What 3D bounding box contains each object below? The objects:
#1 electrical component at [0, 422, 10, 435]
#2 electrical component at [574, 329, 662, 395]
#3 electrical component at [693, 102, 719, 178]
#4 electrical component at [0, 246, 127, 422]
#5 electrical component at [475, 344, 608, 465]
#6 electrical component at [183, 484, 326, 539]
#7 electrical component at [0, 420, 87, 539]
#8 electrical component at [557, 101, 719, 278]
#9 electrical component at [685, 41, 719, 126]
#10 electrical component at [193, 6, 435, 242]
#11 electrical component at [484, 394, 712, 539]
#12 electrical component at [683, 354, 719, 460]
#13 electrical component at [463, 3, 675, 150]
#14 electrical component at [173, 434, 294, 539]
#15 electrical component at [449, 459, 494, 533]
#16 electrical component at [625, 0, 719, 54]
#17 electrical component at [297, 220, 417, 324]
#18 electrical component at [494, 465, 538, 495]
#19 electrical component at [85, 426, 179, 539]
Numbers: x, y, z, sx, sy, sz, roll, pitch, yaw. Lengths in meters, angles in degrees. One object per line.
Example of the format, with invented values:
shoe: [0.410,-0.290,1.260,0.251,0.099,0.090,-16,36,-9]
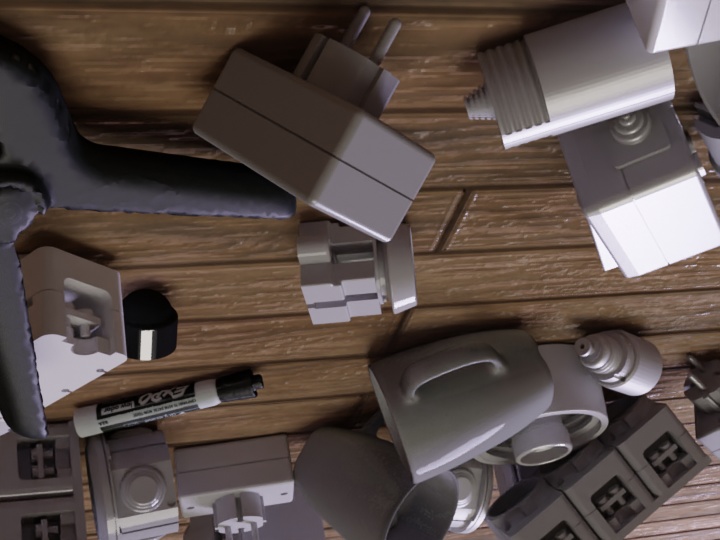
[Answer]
electrical component: [-0.225,0.062,0.578,0.077,0.043,0.079,-17,150,10]
electrical component: [0.171,0.060,0.723,0.040,0.040,0.078,-33,145,33]
electrical component: [0.182,-0.065,0.509,0.040,0.040,0.046,-25,143,23]
electrical component: [-0.164,0.030,0.531,0.089,0.055,0.050,-29,147,28]
electrical component: [0.123,0.103,0.762,0.108,0.060,0.108,-9,151,-5]
electrical component: [-0.074,0.263,0.843,0.060,0.186,0.105,-28,147,27]
electrical component: [-0.212,0.184,0.690,0.062,0.150,0.089,-1,149,-22]
electrical component: [0.126,-0.045,0.499,0.061,0.061,0.096,-22,149,18]
electrical component: [0.179,-0.087,0.413,0.064,0.099,0.099,-8,152,-20]
electrical component: [-0.010,-0.065,0.412,0.047,0.083,0.075,24,97,-47]
electrical component: [0.172,0.162,0.806,0.150,0.061,0.089,-38,-179,-8]
electrical component: [0.268,0.092,0.802,0.077,0.065,0.047,40,128,-20]
electrical component: [0.083,-0.079,0.442,0.081,0.043,0.043,-16,151,8]
electrical component: [-0.089,0.168,0.782,0.083,0.075,0.047,-7,151,-9]
electrical component: [0.063,0.159,0.822,0.051,0.080,0.080,9,145,-23]
electrical component: [0.099,-0.118,0.374,0.076,0.047,0.083,-11,151,-1]
electrical component: [0.000,0.000,0.551,0.055,0.048,0.066,-5,151,4]
electrical component: [0.152,0.186,0.882,0.062,0.096,0.061,-6,151,-8]
electrical component: [-0.152,0.144,0.715,0.051,0.080,0.080,-8,151,-18]
